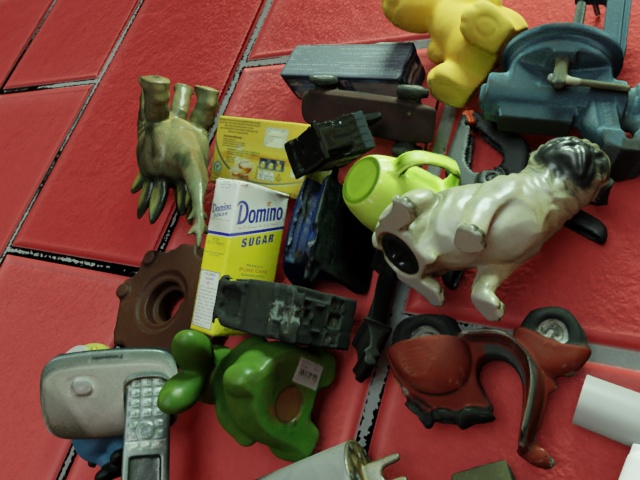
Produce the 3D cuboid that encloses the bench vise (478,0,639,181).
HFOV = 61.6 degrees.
[{"bbox_3d":[0.291,-0.189,0.559,0.224,0.128,0.240,6,71,29],"label":"bench vise"}]

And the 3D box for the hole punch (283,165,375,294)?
[{"bbox_3d":[-0.001,-0.002,0.624,0.092,0.115,0.142,-2,62,37],"label":"hole punch"}]

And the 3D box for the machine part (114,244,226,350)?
[{"bbox_3d":[-0.197,0.089,0.717,0.179,0.056,0.179,-13,59,22],"label":"machine part"}]

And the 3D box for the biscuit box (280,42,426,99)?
[{"bbox_3d":[0.042,-0.235,0.759,0.203,0.059,0.063,15,72,34],"label":"biscuit box"}]

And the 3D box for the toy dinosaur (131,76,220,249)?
[{"bbox_3d":[-0.203,-0.122,0.749,0.472,0.105,0.198,-139,56,-64],"label":"toy dinosaur"}]

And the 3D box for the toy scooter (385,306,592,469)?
[{"bbox_3d":[0.149,0.133,0.486,0.184,0.075,0.135,-8,61,21],"label":"toy scooter"}]

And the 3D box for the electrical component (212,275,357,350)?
[{"bbox_3d":[-0.030,0.079,0.576,0.115,0.134,0.058,8,82,33],"label":"electrical component"}]

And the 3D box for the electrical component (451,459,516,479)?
[{"bbox_3d":[0.144,0.235,0.452,0.102,0.045,0.078,-27,25,11],"label":"electrical component"}]

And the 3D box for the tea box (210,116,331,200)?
[{"bbox_3d":[-0.063,-0.109,0.724,0.170,0.068,0.098,16,99,35],"label":"tea box"}]

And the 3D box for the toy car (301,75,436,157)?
[{"bbox_3d":[0.060,-0.162,0.695,0.202,0.053,0.089,16,114,33],"label":"toy car"}]

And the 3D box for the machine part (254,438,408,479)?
[{"bbox_3d":[-0.029,0.258,0.514,0.243,0.079,0.079,-28,54,15],"label":"machine part"}]

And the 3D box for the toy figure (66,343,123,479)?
[{"bbox_3d":[-0.279,0.213,0.681,0.082,0.089,0.180,-34,60,-10],"label":"toy figure"}]

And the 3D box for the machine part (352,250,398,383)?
[{"bbox_3d":[0.060,0.075,0.565,0.039,0.084,0.139,13,60,8],"label":"machine part"}]

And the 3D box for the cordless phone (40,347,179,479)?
[{"bbox_3d":[-0.226,0.213,0.581,0.147,0.088,0.184,-2,60,-12],"label":"cordless phone"}]

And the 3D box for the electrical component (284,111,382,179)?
[{"bbox_3d":[0.025,-0.114,0.625,0.075,0.119,0.047,-22,87,53],"label":"electrical component"}]

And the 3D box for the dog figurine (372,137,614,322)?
[{"bbox_3d":[0.162,-0.033,0.523,0.190,0.121,0.173,-39,43,-25],"label":"dog figurine"}]

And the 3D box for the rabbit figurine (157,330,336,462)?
[{"bbox_3d":[-0.096,0.159,0.577,0.170,0.159,0.121,-2,72,46],"label":"rabbit figurine"}]

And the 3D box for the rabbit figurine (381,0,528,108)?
[{"bbox_3d":[0.161,-0.271,0.652,0.173,0.121,0.162,35,57,15],"label":"rabbit figurine"}]
